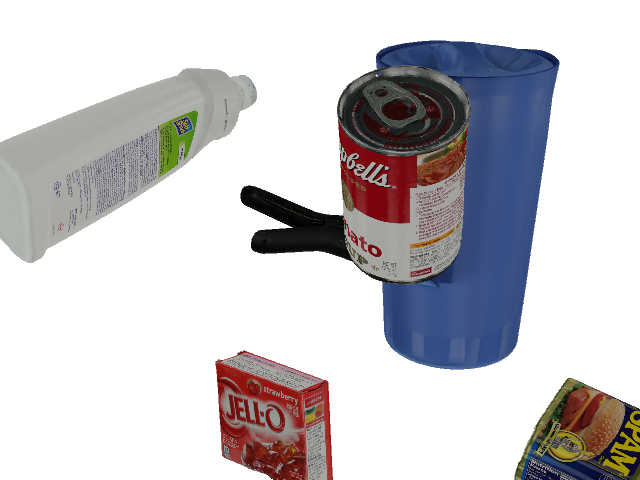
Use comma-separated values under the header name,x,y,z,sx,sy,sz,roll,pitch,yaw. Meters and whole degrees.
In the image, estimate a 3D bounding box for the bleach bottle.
name,x,y,z,sx,sy,sz,roll,pitch,yaw
bleach bottle,-0.158,-0.079,0.904,0.250,0.103,0.068,-30,60,-34

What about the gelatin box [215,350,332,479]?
name,x,y,z,sx,sy,sz,roll,pitch,yaw
gelatin box,-0.033,0.122,0.724,0.030,0.073,0.089,-17,21,-42

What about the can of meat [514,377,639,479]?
name,x,y,z,sx,sy,sz,roll,pitch,yaw
can of meat,0.203,0.157,0.793,0.084,0.057,0.101,24,41,24

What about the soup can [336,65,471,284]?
name,x,y,z,sx,sy,sz,roll,pitch,yaw
soup can,0.045,-0.034,0.576,0.068,0.068,0.102,0,-43,4

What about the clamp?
name,x,y,z,sx,sy,sz,roll,pitch,yaw
clamp,0.008,-0.005,1.207,0.210,0.036,0.164,15,20,-7

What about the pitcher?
name,x,y,z,sx,sy,sz,roll,pitch,yaw
pitcher,0.101,-0.025,0.814,0.149,0.243,0.145,-7,22,-19
